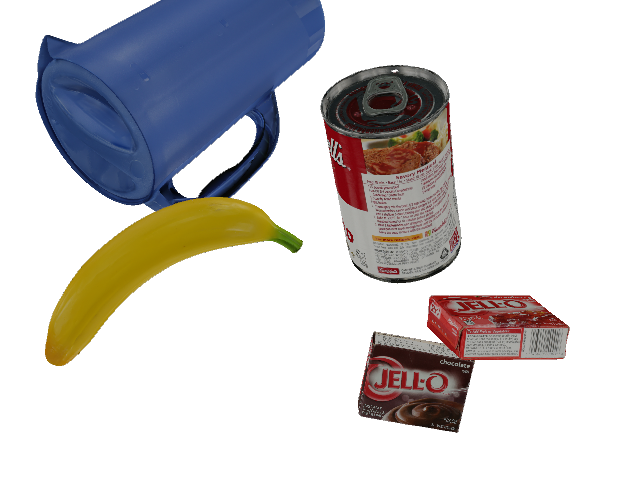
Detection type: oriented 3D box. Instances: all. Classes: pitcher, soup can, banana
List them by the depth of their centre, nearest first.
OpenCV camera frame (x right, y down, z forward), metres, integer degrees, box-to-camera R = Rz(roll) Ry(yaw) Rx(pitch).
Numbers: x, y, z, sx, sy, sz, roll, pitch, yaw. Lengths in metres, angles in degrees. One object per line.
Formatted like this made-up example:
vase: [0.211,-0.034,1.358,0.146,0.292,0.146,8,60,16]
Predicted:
soup can: [0.041,-0.036,0.588,0.068,0.102,0.068,-7,38,6]
banana: [-0.114,0.019,0.730,0.198,0.069,0.037,-25,9,6]
pitcher: [-0.101,-0.137,0.897,0.145,0.149,0.242,24,49,32]

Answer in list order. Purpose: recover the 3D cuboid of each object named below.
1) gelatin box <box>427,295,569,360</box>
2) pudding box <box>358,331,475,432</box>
gelatin box: [0.136,0.066,0.825,0.089,0.030,0.073,1,15,-14]
pudding box: [0.103,0.153,1.159,0.113,0.090,0.039,9,23,-2]
